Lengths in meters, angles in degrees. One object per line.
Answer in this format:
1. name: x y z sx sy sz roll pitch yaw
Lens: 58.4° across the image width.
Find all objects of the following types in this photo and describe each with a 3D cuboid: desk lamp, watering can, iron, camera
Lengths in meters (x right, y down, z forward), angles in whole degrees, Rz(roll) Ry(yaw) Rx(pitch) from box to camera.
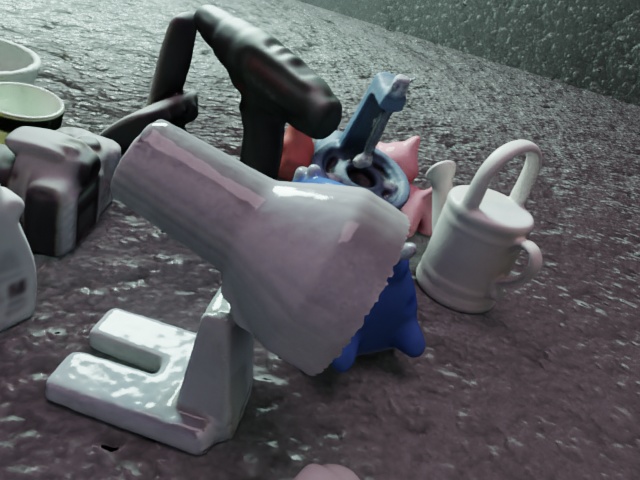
1. desk lamp: -0.066 0.038 0.384 0.203 0.213 0.118 18 29 1
2. watering can: 0.180 -0.027 0.643 0.172 0.194 0.101 32 33 25
3. iron: 0.005 0.002 0.557 0.119 0.141 0.257 -3 35 -32
4. camera: -0.285 -0.069 0.567 0.137 0.101 0.143 14 29 -5

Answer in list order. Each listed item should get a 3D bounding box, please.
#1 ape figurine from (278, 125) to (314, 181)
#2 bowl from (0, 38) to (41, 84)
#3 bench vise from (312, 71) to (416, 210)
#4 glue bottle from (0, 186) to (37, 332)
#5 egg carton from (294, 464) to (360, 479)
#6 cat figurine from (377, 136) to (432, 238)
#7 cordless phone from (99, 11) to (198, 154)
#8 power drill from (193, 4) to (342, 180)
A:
1. ape figurine: -0.032 -0.134 0.820 0.078 0.092 0.076 17 29 0
2. bowl: -0.458 -0.214 0.749 0.167 0.075 0.167 13 30 -7
3. bench vise: 0.034 -0.109 0.681 0.122 0.220 0.206 -6 37 -35
4. glue bottle: -0.243 -0.005 0.407 0.037 0.173 0.078 29 32 21
5. egg carton: -0.003 0.191 0.304 0.107 0.069 0.151 29 31 21
6. cat figurine: 0.115 -0.082 0.783 0.067 0.118 0.127 -9 39 -38
7. cordless phone: -0.213 -0.200 0.743 0.094 0.185 0.148 19 29 4
8. power drill: -0.085 -0.152 0.703 0.229 0.208 0.076 31 32 23
